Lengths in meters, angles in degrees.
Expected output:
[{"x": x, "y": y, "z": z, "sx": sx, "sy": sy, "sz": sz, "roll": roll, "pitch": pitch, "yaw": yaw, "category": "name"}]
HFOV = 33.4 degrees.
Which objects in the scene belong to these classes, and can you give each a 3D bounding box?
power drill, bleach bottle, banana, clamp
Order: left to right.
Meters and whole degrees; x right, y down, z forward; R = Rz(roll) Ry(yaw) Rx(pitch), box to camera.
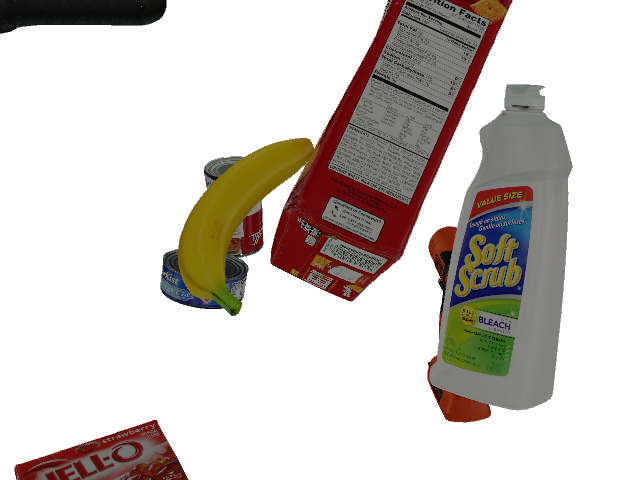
[{"x": -0.180, "y": -0.140, "z": 0.602, "sx": 0.171, "sy": 0.039, "sz": 0.120, "roll": -7, "pitch": 23, "yaw": -15, "category": "clamp"}, {"x": -0.065, "y": -0.019, "z": 0.834, "sx": 0.069, "sy": 0.197, "sz": 0.037, "roll": 19, "pitch": -41, "yaw": 4, "category": "banana"}, {"x": 0.156, "y": 0.098, "z": 1.150, "sx": 0.057, "sy": 0.188, "sz": 0.184, "roll": -2, "pitch": 25, "yaw": -5, "category": "power drill"}, {"x": 0.146, "y": 0.002, "z": 0.852, "sx": 0.103, "sy": 0.251, "sz": 0.067, "roll": 13, "pitch": 15, "yaw": 41, "category": "bleach bottle"}]

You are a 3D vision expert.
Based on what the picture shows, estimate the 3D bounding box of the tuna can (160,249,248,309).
[{"x": -0.116, "y": 0.038, "z": 1.064, "sx": 0.086, "sy": 0.034, "sz": 0.086, "roll": 9, "pitch": 17, "yaw": -3, "category": "tuna can"}]

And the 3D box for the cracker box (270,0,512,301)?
[{"x": 0.045, "y": -0.080, "z": 0.661, "sx": 0.072, "sy": 0.213, "sz": 0.164, "roll": 24, "pitch": -13, "yaw": -1, "category": "cracker box"}]

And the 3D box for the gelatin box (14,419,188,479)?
[{"x": -0.124, "y": 0.144, "z": 0.611, "sx": 0.089, "sy": 0.030, "sz": 0.073, "roll": -15, "pitch": 27, "yaw": -19, "category": "gelatin box"}]

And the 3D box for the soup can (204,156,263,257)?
[{"x": -0.102, "y": -0.040, "z": 1.255, "sx": 0.068, "sy": 0.102, "sz": 0.068, "roll": 0, "pitch": 28, "yaw": 0, "category": "soup can"}]
